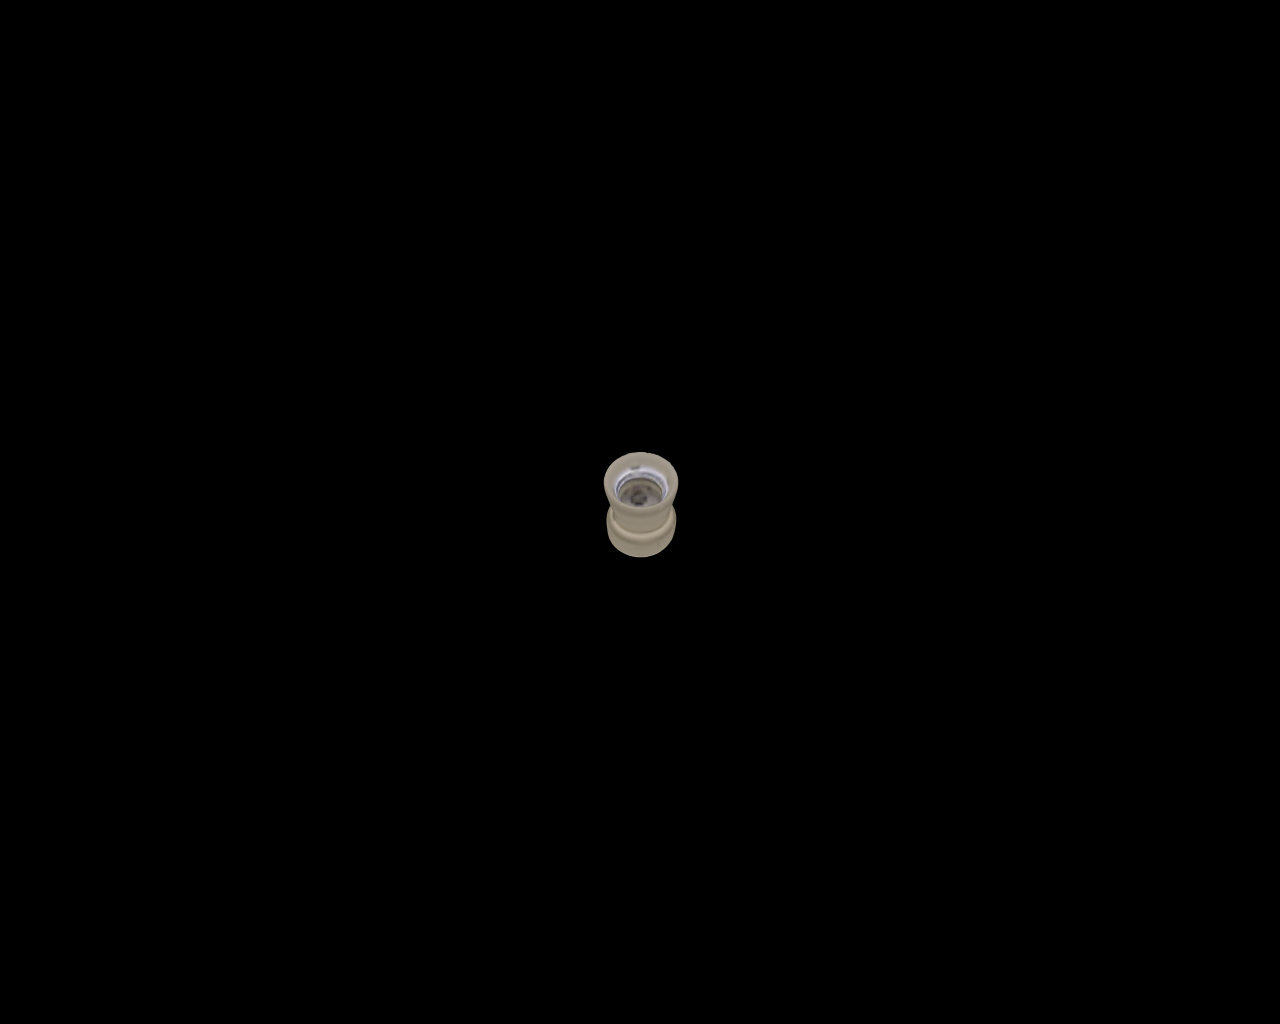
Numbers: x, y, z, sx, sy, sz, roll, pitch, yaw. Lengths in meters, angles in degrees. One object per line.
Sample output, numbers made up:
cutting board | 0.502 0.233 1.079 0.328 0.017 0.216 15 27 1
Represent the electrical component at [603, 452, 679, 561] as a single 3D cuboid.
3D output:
electrical component | 0.001 -0.003 0.650 0.045 0.045 0.055 0 -37 0
